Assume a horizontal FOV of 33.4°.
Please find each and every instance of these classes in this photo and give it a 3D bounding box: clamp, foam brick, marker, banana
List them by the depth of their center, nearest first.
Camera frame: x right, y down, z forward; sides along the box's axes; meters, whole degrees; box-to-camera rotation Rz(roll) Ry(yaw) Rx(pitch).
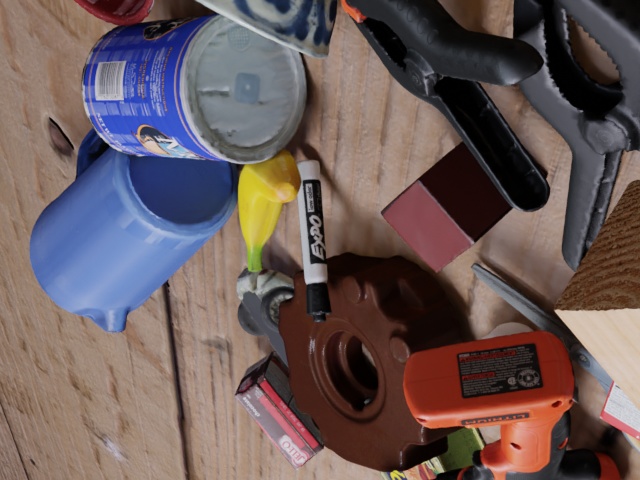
[{"bbox_3d":[0.165,-0.059,0.546,0.165,0.036,0.210,6,133,48],"label":"clamp"},{"bbox_3d":[0.073,-0.090,0.601,0.172,0.039,0.120,49,162,44],"label":"clamp"},{"bbox_3d":[0.087,-0.027,0.646,0.051,0.078,0.053,49,151,2],"label":"foam brick"},{"bbox_3d":[-0.005,0.001,0.792,0.020,0.020,0.121,-23,69,59],"label":"marker"},{"bbox_3d":[-0.038,-0.034,0.812,0.198,0.037,0.069,115,141,-72],"label":"banana"}]

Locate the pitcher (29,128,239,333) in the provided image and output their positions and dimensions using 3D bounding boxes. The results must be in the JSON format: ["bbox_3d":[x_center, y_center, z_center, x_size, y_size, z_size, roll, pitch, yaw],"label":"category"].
[{"bbox_3d":[-0.167,-0.029,0.947,0.149,0.144,0.243,41,149,-10],"label":"pitcher"}]

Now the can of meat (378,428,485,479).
[{"bbox_3d":[0.093,0.181,0.901,0.084,0.057,0.102,1,126,50],"label":"can of meat"}]

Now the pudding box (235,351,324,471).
[{"bbox_3d":[-0.035,0.158,1.010,0.090,0.039,0.113,52,-173,-3],"label":"pudding box"}]

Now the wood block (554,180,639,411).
[{"bbox_3d":[0.222,0.068,0.523,0.206,0.090,0.090,47,153,-20],"label":"wood block"}]

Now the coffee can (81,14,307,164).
[{"bbox_3d":[-0.092,-0.109,0.765,0.141,0.102,0.103,8,131,49],"label":"coffee can"}]

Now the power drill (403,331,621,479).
[{"bbox_3d":[0.110,0.144,0.731,0.184,0.057,0.187,-12,138,8],"label":"power drill"}]

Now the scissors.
[{"bbox_3d":[0.184,0.092,0.717,0.202,0.016,0.096,30,145,30],"label":"scissors"}]

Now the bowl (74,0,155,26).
[{"bbox_3d":[-0.152,-0.235,0.747,0.162,0.055,0.162,34,147,25],"label":"bowl"}]

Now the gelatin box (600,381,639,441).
[{"bbox_3d":[0.216,0.086,0.636,0.073,0.030,0.089,30,128,30],"label":"gelatin box"}]
